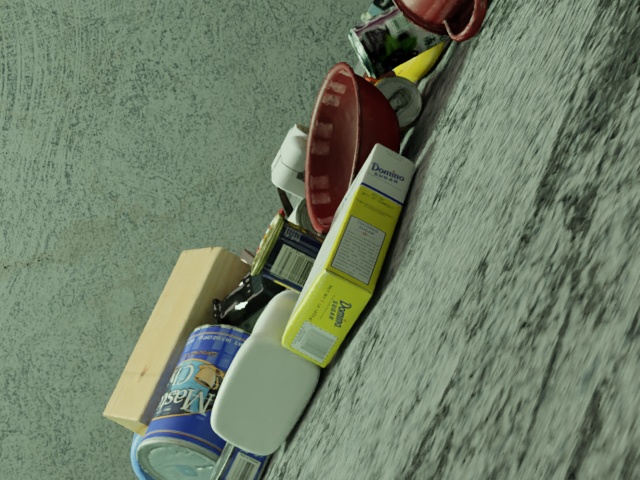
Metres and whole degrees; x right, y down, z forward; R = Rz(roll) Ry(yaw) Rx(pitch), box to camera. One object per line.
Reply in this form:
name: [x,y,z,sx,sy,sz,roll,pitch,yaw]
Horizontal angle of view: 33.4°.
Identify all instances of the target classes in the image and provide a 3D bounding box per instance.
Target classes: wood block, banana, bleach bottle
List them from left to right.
wood block: [-0.140,0.119,1.167,0.091,0.090,0.206,-5,55,54]
bleach bottle: [-0.035,0.094,0.951,0.103,0.068,0.250,-62,2,15]
banana: [0.110,-0.203,1.166,0.069,0.037,0.198,-48,4,-7]

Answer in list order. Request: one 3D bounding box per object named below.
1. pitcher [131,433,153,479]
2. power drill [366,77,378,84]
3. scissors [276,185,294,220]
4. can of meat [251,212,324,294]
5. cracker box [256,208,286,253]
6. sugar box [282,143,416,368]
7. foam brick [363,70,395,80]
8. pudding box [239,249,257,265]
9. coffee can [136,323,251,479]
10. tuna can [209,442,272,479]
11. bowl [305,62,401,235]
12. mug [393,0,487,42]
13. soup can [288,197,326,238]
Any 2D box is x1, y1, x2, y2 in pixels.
pitcher: [-0.199,0.259,1.483,0.243,0.145,0.149,-93,-1,-75]
power drill: [0.031,-0.080,1.232,0.187,0.057,0.185,-68,10,-22]
scissors: [-0.020,-0.030,1.310,0.096,0.016,0.202,-53,-25,-32]
can of meat: [-0.012,0.020,0.956,0.057,0.084,0.102,-63,4,2]
cracker box: [-0.069,0.052,1.504,0.164,0.072,0.213,-62,4,10]
sugar box: [0.026,0.008,0.847,0.093,0.048,0.176,-60,2,40]
foam brick: [0.077,-0.192,1.360,0.053,0.051,0.078,-62,5,6]
pudding box: [-0.078,0.075,1.349,0.114,0.039,0.090,36,104,46]
coffee can: [-0.106,0.168,1.046,0.103,0.102,0.140,-58,8,52]
tuna can: [-0.069,0.195,0.931,0.086,0.033,0.086,-63,4,8]
bowl: [0.034,-0.083,1.000,0.162,0.055,0.162,-175,90,-74]
mug: [0.120,-0.231,0.938,0.082,0.093,0.117,131,135,-55]
soup can: [-0.007,0.001,1.115,0.068,0.068,0.102,-66,6,-31]
